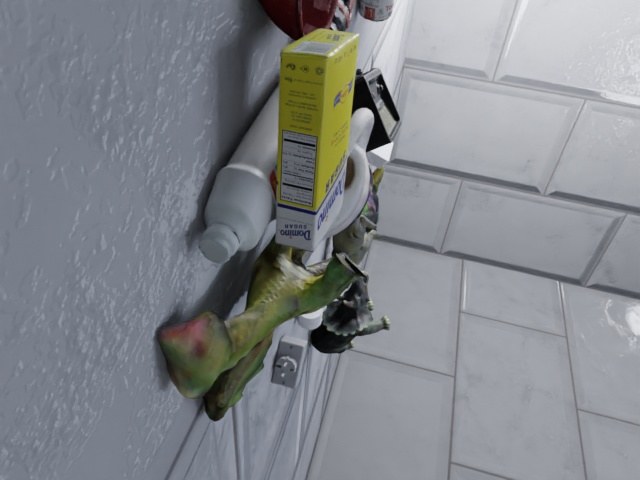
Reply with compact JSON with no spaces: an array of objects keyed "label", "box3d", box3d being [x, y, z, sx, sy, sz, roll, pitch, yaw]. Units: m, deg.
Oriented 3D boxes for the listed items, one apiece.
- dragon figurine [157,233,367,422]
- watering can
[{"label":"dragon figurine","box3d":[-0.057,0.093,0.596,0.243,0.123,0.407,-52,165,-1]},{"label":"watering can","box3d":[0.002,-0.041,0.816,0.347,0.104,0.224,-65,172,3]}]
